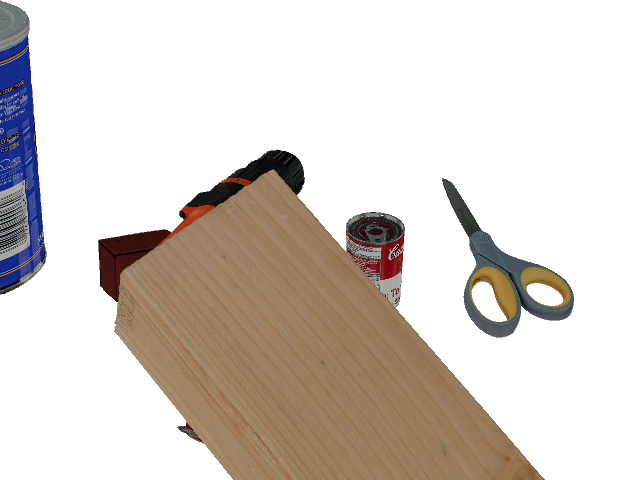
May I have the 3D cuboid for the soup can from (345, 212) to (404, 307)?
[{"bbox_3d":[0.062,0.028,1.250,0.068,0.102,0.068,0,32,0],"label":"soup can"}]

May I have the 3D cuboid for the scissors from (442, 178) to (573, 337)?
[{"bbox_3d":[0.156,0.008,0.900,0.096,0.016,0.201,2,39,1],"label":"scissors"}]

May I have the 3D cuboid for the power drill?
[{"bbox_3d":[-0.059,0.044,0.786,0.057,0.188,0.184,11,34,26],"label":"power drill"}]

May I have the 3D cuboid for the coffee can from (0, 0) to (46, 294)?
[{"bbox_3d":[-0.204,-0.051,0.574,0.103,0.140,0.103,2,27,-1],"label":"coffee can"}]

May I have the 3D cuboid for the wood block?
[{"bbox_3d":[0.003,0.082,0.497,0.090,0.206,0.090,-37,-11,-24],"label":"wood block"}]

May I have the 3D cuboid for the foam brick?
[{"bbox_3d":[-0.181,0.024,1.085,0.078,0.051,0.053,-10,21,-28],"label":"foam brick"}]
